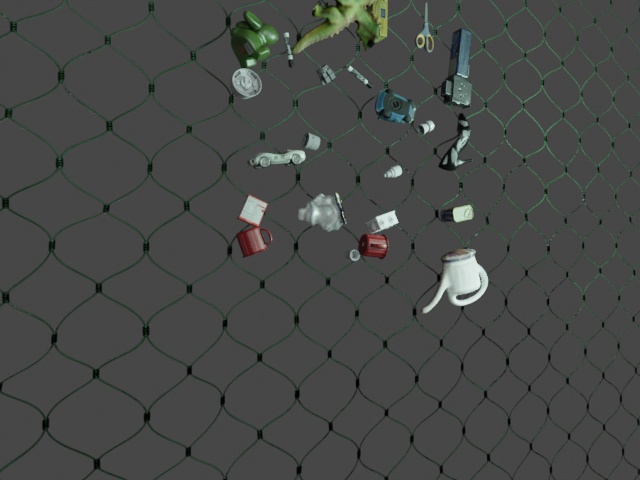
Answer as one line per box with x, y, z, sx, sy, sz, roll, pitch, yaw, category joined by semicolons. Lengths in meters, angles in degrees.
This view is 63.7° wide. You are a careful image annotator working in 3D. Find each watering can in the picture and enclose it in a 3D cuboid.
0.528;0.158;2.038;0.349;0.224;0.103;-12;3;-27;watering can

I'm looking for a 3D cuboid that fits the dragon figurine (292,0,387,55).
0.102;-0.771;1.831;0.243;0.410;0.122;33;0;-1;dragon figurine

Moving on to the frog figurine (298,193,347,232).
0.006;-0.091;1.810;0.159;0.136;0.124;-16;18;10;frog figurine
